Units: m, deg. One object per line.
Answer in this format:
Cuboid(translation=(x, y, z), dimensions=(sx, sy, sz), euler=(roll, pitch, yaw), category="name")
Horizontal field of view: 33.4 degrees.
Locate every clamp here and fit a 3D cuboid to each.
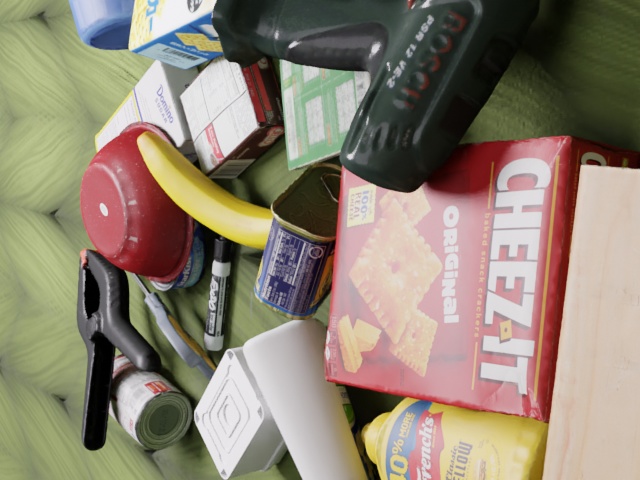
Cuboid(translation=(-0.214, 0.090, 1.098), dimensions=(0.165, 0.036, 0.210), euler=(-44, 49, 42), category="clamp")

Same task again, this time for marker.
Cuboid(translation=(-0.097, 0.049, 1.025), dimensions=(0.020, 0.020, 0.121), euler=(32, 122, 48), category="marker")

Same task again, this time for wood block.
Cuboid(translation=(0.183, 0.071, 0.547), dimensions=(0.090, 0.090, 0.206), euler=(11, 95, 51), category="wood block")

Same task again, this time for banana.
Cuboid(translation=(-0.084, -0.036, 0.941), dimensions=(0.198, 0.037, 0.070), euler=(24, 121, 27), category="banana")

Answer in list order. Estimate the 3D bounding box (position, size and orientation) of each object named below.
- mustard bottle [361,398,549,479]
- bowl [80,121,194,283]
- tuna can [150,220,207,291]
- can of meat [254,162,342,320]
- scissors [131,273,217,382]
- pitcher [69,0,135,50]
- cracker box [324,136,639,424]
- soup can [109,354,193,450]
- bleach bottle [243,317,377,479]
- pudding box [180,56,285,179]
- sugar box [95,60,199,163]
Cuboid(translation=(0.092, 0.152, 0.740), dimensions=(0.192, 0.058, 0.096), euler=(4, 82, 56), category="mustard bottle")
Cuboid(translation=(-0.187, -0.032, 1.036), dimensions=(0.162, 0.055, 0.162), euler=(18, 113, 48), category="bowl")
Cuboid(translation=(-0.149, 0.007, 1.077), dimensions=(0.086, 0.033, 0.086), euler=(13, 106, 53), category="tuna can")
Cuboid(translation=(-0.005, 0.001, 0.820), dimensions=(0.057, 0.102, 0.084), euler=(25, 125, 11), category="can of meat")
Cuboid(translation=(-0.153, 0.079, 1.079), dimensions=(0.096, 0.016, 0.202), euler=(53, 175, -36), category="scissors")
Cuboid(translation=(-0.201, -0.311, 1.031), dimensions=(0.145, 0.148, 0.243), euler=(-15, 86, 38), category="pitcher")
Cuboid(translation=(0.093, 0.024, 0.685), dimensions=(0.214, 0.072, 0.164), euler=(0, 84, 55), category="cracker box")
Cuboid(translation=(-0.188, 0.170, 1.132), dimensions=(0.102, 0.068, 0.068), euler=(28, 118, 49), category="soup can")
Cuboid(translation=(0.016, 0.188, 0.842), dimensions=(0.102, 0.068, 0.251), euler=(54, -167, -79), category="bleach bottle")
Cuboid(translation=(-0.078, -0.116, 0.953), dimensions=(0.114, 0.039, 0.090), euler=(-34, 67, 50), category="pudding box")
Cuboid(translation=(-0.168, -0.104, 1.077), dimensions=(0.177, 0.048, 0.093), euler=(-33, 70, 49), category="sugar box")
